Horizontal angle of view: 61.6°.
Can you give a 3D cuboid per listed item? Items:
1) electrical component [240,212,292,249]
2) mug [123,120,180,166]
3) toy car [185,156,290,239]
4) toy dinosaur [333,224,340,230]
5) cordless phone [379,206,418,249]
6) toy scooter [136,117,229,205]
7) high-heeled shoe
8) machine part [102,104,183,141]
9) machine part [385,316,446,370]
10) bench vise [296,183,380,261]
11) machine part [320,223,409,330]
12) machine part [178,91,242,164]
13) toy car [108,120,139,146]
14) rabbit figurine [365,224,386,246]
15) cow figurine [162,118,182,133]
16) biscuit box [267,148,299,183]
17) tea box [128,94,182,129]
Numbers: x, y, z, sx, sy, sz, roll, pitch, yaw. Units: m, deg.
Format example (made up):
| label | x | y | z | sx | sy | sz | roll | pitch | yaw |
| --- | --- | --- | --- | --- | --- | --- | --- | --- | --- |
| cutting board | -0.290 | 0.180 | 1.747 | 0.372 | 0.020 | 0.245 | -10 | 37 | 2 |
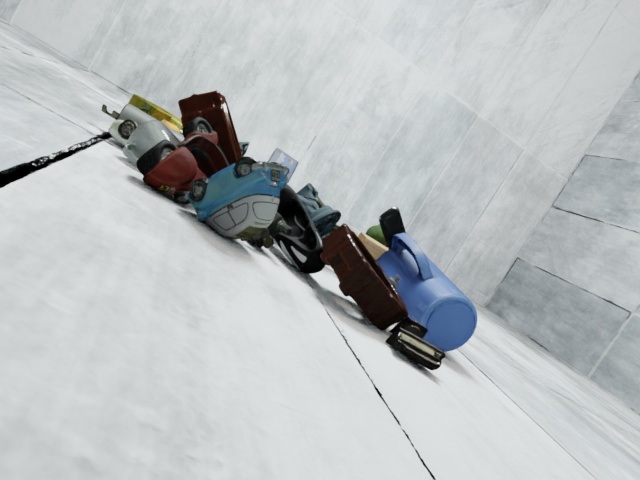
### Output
| label | x | y | z | sx | sy | sz | roll | pitch | yaw |
| --- | --- | --- | --- | --- | --- | --- | --- | --- | --- |
| electrical component | -0.099 | -0.023 | 0.883 | 0.045 | 0.078 | 0.102 | 57 | -6 | -38 |
| mug | -0.282 | -0.148 | 0.944 | 0.107 | 0.080 | 0.109 | 41 | 27 | 13 |
| toy car | -0.116 | -0.054 | 0.804 | 0.109 | 0.162 | 0.103 | 4 | 69 | -58 |
| toy dinosaur | -0.021 | -0.056 | 1.448 | 0.471 | 0.105 | 0.199 | 18 | 23 | -47 |
| cordless phone | 0.135 | 0.021 | 1.135 | 0.089 | 0.147 | 0.184 | 54 | -7 | 42 |
| toy scooter | -0.205 | -0.115 | 0.880 | 0.135 | 0.075 | 0.184 | 53 | 38 | -15 |
| high-heeled shoe | -0.061 | -0.047 | 0.933 | 0.249 | 0.086 | 0.145 | 60 | -9 | 14 |
| machine part | -0.349 | -0.212 | 1.140 | 0.243 | 0.079 | 0.079 | 29 | 6 | -16 |
| machine part | 0.135 | 0.148 | 0.781 | 0.084 | 0.039 | 0.139 | 23 | 7 | 0 |
| bench vise | 0.006 | -0.010 | 1.118 | 0.241 | 0.129 | 0.223 | 54 | 2 | 15 |
| machine part | 0.068 | 0.058 | 0.844 | 0.179 | 0.056 | 0.179 | 52 | 9 | -11 |
| machine part | -0.202 | -0.182 | 1.051 | 0.201 | 0.087 | 0.200 | -131 | -155 | -77 |
| toy car | -0.318 | -0.170 | 1.047 | 0.202 | 0.056 | 0.073 | 34 | 0 | 9 |
| rabbit figurine | 0.183 | 0.014 | 1.451 | 0.170 | 0.121 | 0.159 | 50 | 11 | -33 |
| cow figurine | -0.338 | -0.229 | 1.256 | 0.068 | 0.098 | 0.167 | 39 | 12 | 11 |
| biscuit box | -0.106 | -0.110 | 1.107 | 0.063 | 0.059 | 0.203 | 33 | 39 | -10 |
| tea box | -0.395 | -0.266 | 1.259 | 0.068 | 0.098 | 0.169 | 33 | 4 | 8 |
